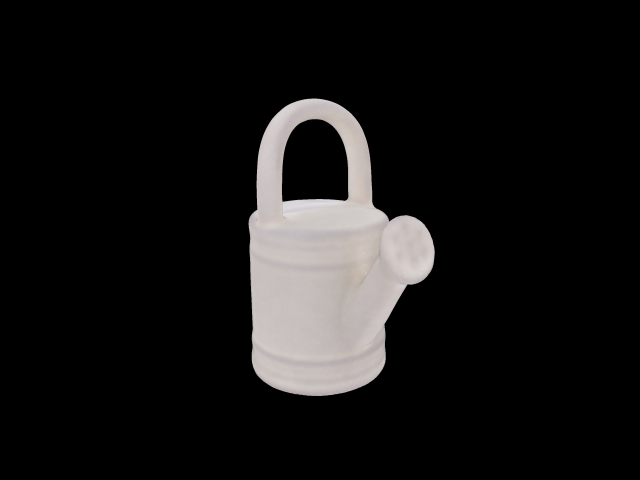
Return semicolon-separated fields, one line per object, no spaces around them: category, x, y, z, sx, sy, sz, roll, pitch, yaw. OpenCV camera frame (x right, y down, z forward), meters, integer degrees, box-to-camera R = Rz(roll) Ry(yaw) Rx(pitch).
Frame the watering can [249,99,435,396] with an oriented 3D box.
watering can;0.005;0.001;0.401;0.172;0.194;0.101;10;19;30
